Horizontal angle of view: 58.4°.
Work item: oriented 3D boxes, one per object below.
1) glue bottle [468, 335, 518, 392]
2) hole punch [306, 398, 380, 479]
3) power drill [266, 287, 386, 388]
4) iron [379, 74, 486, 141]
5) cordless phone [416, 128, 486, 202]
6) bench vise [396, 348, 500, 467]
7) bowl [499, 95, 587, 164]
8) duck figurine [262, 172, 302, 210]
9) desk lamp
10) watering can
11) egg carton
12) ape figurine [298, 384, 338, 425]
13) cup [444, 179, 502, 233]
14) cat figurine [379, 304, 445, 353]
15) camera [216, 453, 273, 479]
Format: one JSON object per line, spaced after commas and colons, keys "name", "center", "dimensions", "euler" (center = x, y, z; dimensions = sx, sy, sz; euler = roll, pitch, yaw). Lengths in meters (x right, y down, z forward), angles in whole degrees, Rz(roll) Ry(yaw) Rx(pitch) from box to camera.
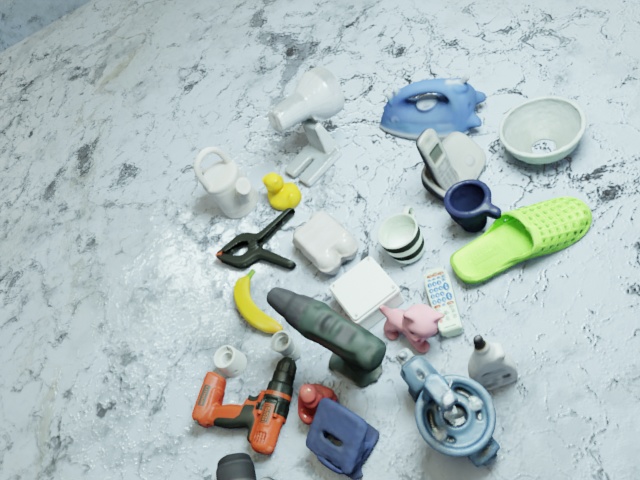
{"name": "glue bottle", "center": [0.267, 0.191, 0.913], "dimensions": [0.078, 0.174, 0.037], "euler": [-21, 50, 11]}
{"name": "hole punch", "center": [0.034, 0.339, 0.976], "dimensions": [0.108, 0.091, 0.101], "euler": [21, 68, 36]}
{"name": "power drill", "center": [0.026, 0.178, 1.017], "dimensions": [0.228, 0.209, 0.076], "euler": [21, 68, 36]}
{"name": "iron", "center": [0.237, -0.311, 1.306], "dimensions": [0.257, 0.142, 0.119], "euler": [0, 58, 27]}
{"name": "cordless phone", "center": [0.261, -0.178, 1.170], "dimensions": [0.093, 0.186, 0.148], "euler": [22, 69, 36]}
{"name": "bench vise", "center": [0.174, 0.247, 0.887], "dimensions": [0.206, 0.220, 0.121], "euler": [25, 71, 37]}
{"name": "bowl", "center": [0.456, -0.212, 1.172], "dimensions": [0.167, 0.075, 0.167], "euler": [-13, 52, 18]}
{"name": "duck figurine", "center": [-0.098, -0.124, 1.375], "dimensions": [0.104, 0.086, 0.077], "euler": [31, 74, 38]}
{"name": "desk lamp", "center": [-0.024, -0.273, 1.360], "dimensions": [0.117, 0.214, 0.203], "euler": [32, 75, 39]}
{"name": "watering can", "center": [-0.228, -0.145, 1.382], "dimensions": [0.172, 0.195, 0.101], "euler": [1, 58, 27]}
{"name": "egg carton", "center": [0.011, 0.004, 1.240], "dimensions": [0.107, 0.070, 0.149], "euler": [-42, 50, -7]}
{"name": "ape figurine", "center": [-0.012, 0.289, 1.034], "dimensions": [0.078, 0.092, 0.076], "euler": [-28, 49, 6]}
{"name": "cup", "center": [0.307, -0.054, 1.119], "dimensions": [0.117, 0.095, 0.092], "euler": [28, 73, 38]}
{"name": "cat figurine", "center": [0.163, 0.146, 1.032], "dimensions": [0.127, 0.118, 0.067], "euler": [17, 66, 34]}
{"name": "camera", "center": [-0.129, 0.434, 0.982], "dimensions": [0.143, 0.101, 0.136], "euler": [-25, 50, 9]}
